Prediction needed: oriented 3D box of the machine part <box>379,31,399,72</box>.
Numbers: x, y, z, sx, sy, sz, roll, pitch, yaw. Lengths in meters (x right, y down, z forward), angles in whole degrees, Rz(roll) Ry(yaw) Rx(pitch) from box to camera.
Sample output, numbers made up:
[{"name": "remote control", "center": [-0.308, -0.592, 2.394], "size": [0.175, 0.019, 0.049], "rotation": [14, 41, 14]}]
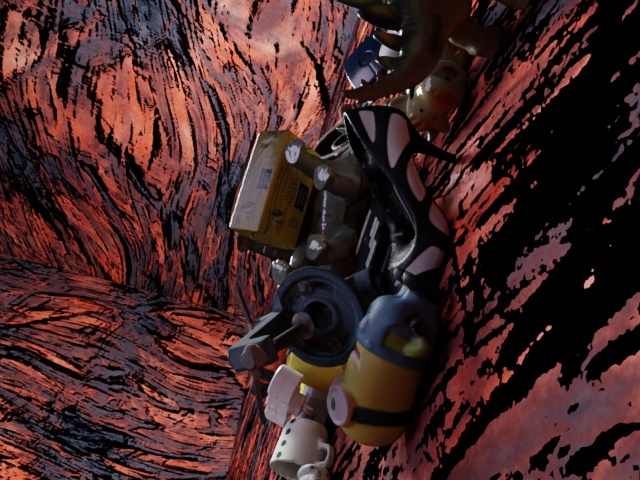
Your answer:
[{"name": "machine part", "center": [0.163, -0.376, 0.909], "size": [0.243, 0.079, 0.079], "rotation": [113, 170, -50]}]

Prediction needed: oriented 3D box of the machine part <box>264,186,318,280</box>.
[{"name": "machine part", "center": [-0.002, -0.003, 0.972], "size": [0.201, 0.087, 0.201], "rotation": [34, -112, -55]}]

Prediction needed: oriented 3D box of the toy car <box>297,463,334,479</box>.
[{"name": "toy car", "center": [-0.026, 0.389, 0.792], "size": [0.201, 0.056, 0.073], "rotation": [114, 169, -48]}]

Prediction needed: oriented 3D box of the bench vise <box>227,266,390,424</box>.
[{"name": "bench vise", "center": [-0.036, 0.102, 0.632], "size": [0.240, 0.224, 0.128], "rotation": [-23, -82, -62]}]

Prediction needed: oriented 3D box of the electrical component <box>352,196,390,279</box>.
[{"name": "electrical component", "center": [0.089, 0.011, 0.727], "size": [0.134, 0.058, 0.114], "rotation": [-96, 20, -71]}]

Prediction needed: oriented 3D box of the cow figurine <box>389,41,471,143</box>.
[{"name": "cow figurine", "center": [0.140, -0.210, 0.706], "size": [0.195, 0.085, 0.127], "rotation": [-94, 27, -63]}]

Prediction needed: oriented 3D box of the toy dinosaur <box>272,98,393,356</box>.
[{"name": "toy dinosaur", "center": [0.033, -0.027, 0.840], "size": [0.131, 0.192, 0.404], "rotation": [19, 100, 46]}]

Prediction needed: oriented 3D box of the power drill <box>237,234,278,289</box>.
[{"name": "power drill", "center": [-0.055, -0.002, 1.129], "size": [0.232, 0.207, 0.086], "rotation": [-61, -11, -16]}]

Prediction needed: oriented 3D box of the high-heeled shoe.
[{"name": "high-heeled shoe", "center": [0.070, -0.031, 0.608], "size": [0.086, 0.145, 0.248], "rotation": [133, 154, -77]}]

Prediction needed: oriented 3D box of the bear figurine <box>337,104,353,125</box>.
[{"name": "bear figurine", "center": [0.044, -0.189, 1.186], "size": [0.132, 0.120, 0.195], "rotation": [6, 83, 57]}]

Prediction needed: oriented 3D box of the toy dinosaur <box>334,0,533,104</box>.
[{"name": "toy dinosaur", "center": [0.116, -0.268, 0.572], "size": [0.105, 0.199, 0.471], "rotation": [109, 175, -46]}]

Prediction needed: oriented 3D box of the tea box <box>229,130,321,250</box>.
[{"name": "tea box", "center": [-0.069, -0.079, 0.857], "size": [0.098, 0.068, 0.169], "rotation": [28, -108, -52]}]

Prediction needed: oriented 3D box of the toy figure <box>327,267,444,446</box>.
[{"name": "toy figure", "center": [0.071, 0.121, 0.542], "size": [0.180, 0.089, 0.082], "rotation": [-64, -17, 6]}]

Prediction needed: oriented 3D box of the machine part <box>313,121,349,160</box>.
[{"name": "machine part", "center": [0.058, -0.184, 1.041], "size": [0.179, 0.056, 0.179], "rotation": [-31, 26, 16]}]

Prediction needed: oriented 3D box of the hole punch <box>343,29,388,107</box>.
[{"name": "hole punch", "center": [0.110, -0.342, 1.062], "size": [0.142, 0.092, 0.116], "rotation": [-39, 23, 23]}]
